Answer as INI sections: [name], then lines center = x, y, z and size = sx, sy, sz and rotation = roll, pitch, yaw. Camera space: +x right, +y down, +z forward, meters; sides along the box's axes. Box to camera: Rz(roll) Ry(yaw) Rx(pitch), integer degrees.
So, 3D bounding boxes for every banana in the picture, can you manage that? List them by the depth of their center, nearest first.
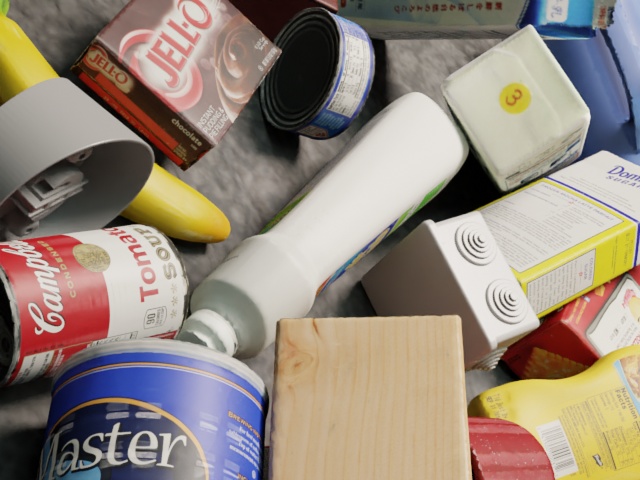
[banana]
center = -0.132, -0.063, 0.607
size = 0.198, 0.037, 0.069
rotation = 47, 41, -4

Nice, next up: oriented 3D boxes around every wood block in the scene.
[wood block]
center = 0.023, 0.145, 0.481
size = 0.091, 0.090, 0.206
rotation = -2, 53, 4

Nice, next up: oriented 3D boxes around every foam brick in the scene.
[foam brick]
center = -0.034, -0.183, 0.776
size = 0.078, 0.051, 0.053
rotation = 19, 49, -33

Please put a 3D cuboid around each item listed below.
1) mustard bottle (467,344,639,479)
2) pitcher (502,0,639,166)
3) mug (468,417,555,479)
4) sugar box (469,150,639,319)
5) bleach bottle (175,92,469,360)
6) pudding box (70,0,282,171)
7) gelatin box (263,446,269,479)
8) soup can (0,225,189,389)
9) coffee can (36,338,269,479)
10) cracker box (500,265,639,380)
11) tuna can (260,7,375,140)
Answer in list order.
[mustard bottle]
center = 0.198, 0.119, 0.686
size = 0.191, 0.058, 0.096
rotation = -15, 74, -12
[pitcher]
center = 0.256, -0.100, 0.914
size = 0.148, 0.145, 0.243
rotation = 3, 62, -42
[mug]
center = 0.086, 0.150, 0.602
size = 0.081, 0.093, 0.117
rotation = 9, 33, -44
[sugar box]
center = 0.174, -0.004, 0.762
size = 0.176, 0.048, 0.093
rotation = -21, 35, -28
[bleach bottle]
center = -0.004, 0.001, 0.644
size = 0.068, 0.103, 0.250
rotation = 47, 46, 0
[pudding box]
center = -0.083, -0.108, 0.641
size = 0.090, 0.039, 0.113
rotation = 43, 40, -15
[gelatin box]
center = -0.006, 0.148, 0.571
size = 0.089, 0.030, 0.073
rotation = 5, 56, -39
[soup can]
center = -0.123, 0.030, 0.522
size = 0.102, 0.069, 0.068
rotation = -10, 68, -46
[coffee can]
center = -0.076, 0.129, 0.464
size = 0.102, 0.103, 0.140
rotation = 25, 47, -28
[cracker box]
center = 0.248, 0.102, 0.806
size = 0.213, 0.072, 0.164
rotation = 46, 41, -7
[tuna can]
center = -0.002, -0.112, 0.725
size = 0.033, 0.086, 0.086
rotation = 14, 52, -38
